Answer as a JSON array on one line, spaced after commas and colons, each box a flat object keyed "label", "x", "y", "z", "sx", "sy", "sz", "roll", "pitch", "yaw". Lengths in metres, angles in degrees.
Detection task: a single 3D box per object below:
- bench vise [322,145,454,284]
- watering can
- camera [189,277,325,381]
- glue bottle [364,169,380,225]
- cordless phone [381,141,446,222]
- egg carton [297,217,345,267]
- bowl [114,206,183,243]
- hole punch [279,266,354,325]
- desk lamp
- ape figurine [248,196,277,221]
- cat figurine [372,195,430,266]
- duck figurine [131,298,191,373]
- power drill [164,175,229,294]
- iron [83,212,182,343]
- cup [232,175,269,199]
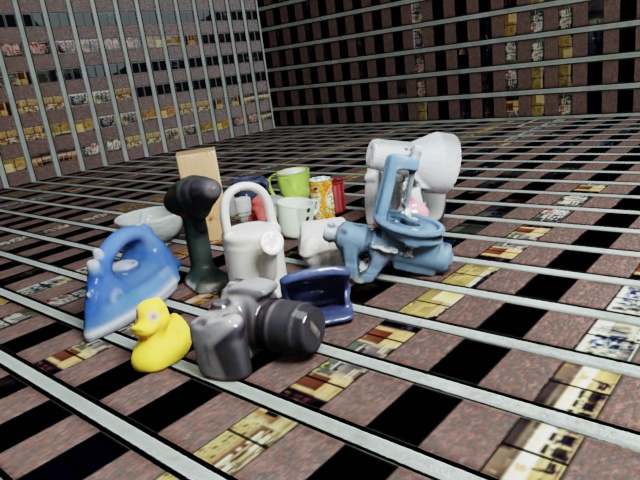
[{"label": "bench vise", "x": 0.109, "y": -0.038, "z": 0.937, "sx": 0.207, "sy": 0.220, "sz": 0.121, "roll": -10, "pitch": 17, "yaw": -8}, {"label": "watering can", "x": -0.106, "y": 0.001, "z": 0.942, "sx": 0.172, "sy": 0.194, "sz": 0.101, "roll": 8, "pitch": 22, "yaw": 40}, {"label": "camera", "x": -0.074, "y": 0.107, "z": 0.738, "sx": 0.136, "sy": 0.101, "sz": 0.143, "roll": 3, "pitch": 19, "yaw": 29}, {"label": "glue bottle", "x": 0.125, "y": -0.126, "z": 1.303, "sx": 0.037, "sy": 0.173, "sz": 0.078, "roll": 2, "pitch": 19, "yaw": 28}, {"label": "cordless phone", "x": 0.196, "y": -0.123, "z": 1.242, "sx": 0.147, "sy": 0.185, "sz": 0.094, "roll": -1, "pitch": 18, "yaw": 20}, {"label": "egg carton", "x": 0.010, "y": 0.004, "z": 1.100, "sx": 0.107, "sy": 0.069, "sz": 0.150, "roll": -8, "pitch": 17, "yaw": -2}, {"label": "bowl", "x": -0.399, "y": -0.029, "z": 1.368, "sx": 0.167, "sy": 0.075, "sz": 0.167, "roll": -6, "pitch": 17, "yaw": 2}, {"label": "hole punch", "x": -0.009, "y": 0.072, "z": 0.846, "sx": 0.108, "sy": 0.091, "sz": 0.101, "roll": -9, "pitch": 17, "yaw": -5}, {"label": "desk lamp", "x": 0.173, "y": -0.100, "z": 1.127, "sx": 0.203, "sy": 0.214, "sz": 0.117, "roll": -11, "pitch": 17, "yaw": -11}, {"label": "ape figurine", "x": -0.137, "y": -0.060, "z": 1.332, "sx": 0.076, "sy": 0.092, "sz": 0.077, "roll": -9, "pitch": 17, "yaw": -7}, {"label": "cat figurine", "x": 0.152, "y": -0.026, "z": 1.055, "sx": 0.128, "sy": 0.118, "sz": 0.067, "roll": -13, "pitch": 18, "yaw": -18}, {"label": "duck figurine", "x": -0.222, "y": 0.120, "z": 0.783, "sx": 0.077, "sy": 0.086, "sz": 0.105, "roll": -2, "pitch": 18, "yaw": 18}, {"label": "power drill", "x": -0.213, "y": -0.017, "z": 1.020, "sx": 0.076, "sy": 0.208, "sz": 0.228, "roll": -17, "pitch": 19, "yaw": -29}, {"label": "iron", "x": -0.333, "y": 0.050, "z": 0.964, "sx": 0.118, "sy": 0.141, "sz": 0.258, "roll": -4, "pitch": 17, "yaw": 11}, {"label": "cup", "x": -0.177, "y": -0.122, "z": 1.549, "sx": 0.117, "sy": 0.095, "sz": 0.092, "roll": 6, "pitch": 21, "yaw": 36}]
